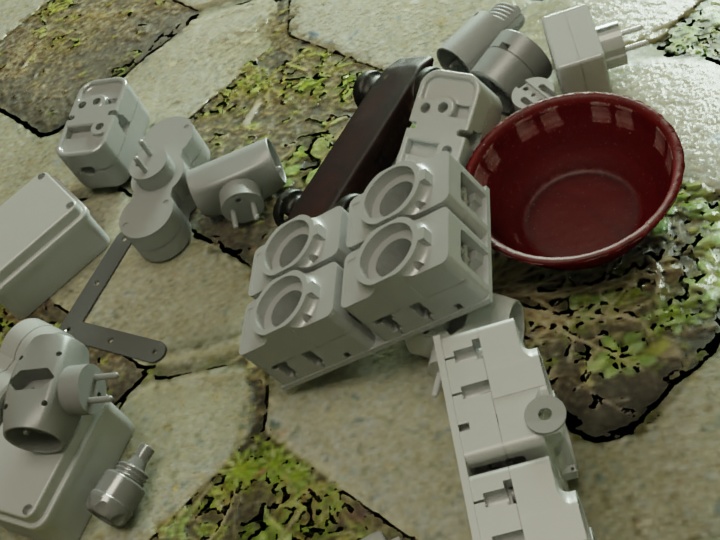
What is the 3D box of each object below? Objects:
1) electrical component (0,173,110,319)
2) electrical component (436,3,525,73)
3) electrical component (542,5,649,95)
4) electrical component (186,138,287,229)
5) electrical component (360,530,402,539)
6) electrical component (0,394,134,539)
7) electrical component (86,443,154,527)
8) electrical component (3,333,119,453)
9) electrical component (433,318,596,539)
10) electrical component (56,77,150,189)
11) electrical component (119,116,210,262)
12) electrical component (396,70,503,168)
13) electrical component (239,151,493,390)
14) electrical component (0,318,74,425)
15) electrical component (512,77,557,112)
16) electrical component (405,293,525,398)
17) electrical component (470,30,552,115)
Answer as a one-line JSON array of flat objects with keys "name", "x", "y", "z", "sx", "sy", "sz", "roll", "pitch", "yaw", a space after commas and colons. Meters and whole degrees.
[{"name": "electrical component", "x": -0.295, "y": -0.023, "z": 0.966, "sx": 0.113, "sy": 0.057, "sz": 0.078, "roll": -43, "pitch": 51, "yaw": -11}, {"name": "electrical component", "x": 0.110, "y": -0.201, "z": 0.933, "sx": 0.081, "sy": 0.043, "sz": 0.043, "roll": -45, "pitch": 51, "yaw": -13}, {"name": "electrical component", "x": 0.196, "y": -0.181, "z": 0.879, "sx": 0.077, "sy": 0.047, "sz": 0.065, "roll": -16, "pitch": 51, "yaw": 12}, {"name": "electrical component", "x": -0.103, "y": -0.067, "z": 0.924, "sx": 0.077, "sy": 0.044, "sz": 0.079, "roll": -22, "pitch": 50, "yaw": 7}, {"name": "electrical component", "x": 0.015, "y": 0.207, "z": 0.660, "sx": 0.061, "sy": 0.061, "sz": 0.096, "roll": -31, "pitch": 50, "yaw": -1}, {"name": "electrical component", "x": -0.236, "y": 0.144, "z": 0.817, "sx": 0.078, "sy": 0.057, "sz": 0.113, "roll": 8, "pitch": 59, "yaw": 28}, {"name": "electrical component", "x": -0.174, "y": 0.157, "z": 0.796, "sx": 0.035, "sy": 0.035, "sz": 0.061, "roll": 14, "pitch": 60, "yaw": 31}, {"name": "electrical component", "x": -0.211, "y": 0.088, "z": 0.780, "sx": 0.079, "sy": 0.043, "sz": 0.077, "roll": -7, "pitch": 53, "yaw": 19}, {"name": "electrical component", "x": 0.102, "y": 0.134, "z": 0.649, "sx": 0.060, "sy": 0.105, "sz": 0.186, "roll": -17, "pitch": 51, "yaw": 11}, {"name": "electrical component", "x": -0.239, "y": -0.126, "z": 1.016, "sx": 0.054, "sy": 0.059, "sz": 0.095, "roll": -3, "pitch": 55, "yaw": 21}, {"name": "electrical component", "x": -0.179, "y": -0.083, "z": 0.949, "sx": 0.052, "sy": 0.073, "sz": 0.138, "roll": -6, "pitch": 54, "yaw": 19}, {"name": "electrical component", "x": 0.073, "y": -0.103, "z": 0.855, "sx": 0.054, "sy": 0.059, "sz": 0.095, "roll": 15, "pitch": 86, "yaw": 32}, {"name": "electrical component", "x": 0.000, "y": 0.000, "z": 0.775, "sx": 0.186, "sy": 0.060, "sz": 0.105, "roll": -26, "pitch": 41, "yaw": 31}, {"name": "electrical component", "x": -0.300, "y": 0.099, "z": 0.881, "sx": 0.074, "sy": 0.052, "sz": 0.138, "roll": 20, "pitch": 65, "yaw": 33}, {"name": "electrical component", "x": 0.143, "y": -0.126, "z": 0.861, "sx": 0.040, "sy": 0.046, "sz": 0.040, "roll": -12, "pitch": 52, "yaw": 15}, {"name": "electrical component", "x": 0.070, "y": 0.056, "z": 0.760, "sx": 0.077, "sy": 0.043, "sz": 0.079, "roll": 2, "pitch": 57, "yaw": 25}, {"name": "electrical component", "x": 0.123, "y": -0.163, "z": 0.893, "sx": 0.055, "sy": 0.055, "sz": 0.047, "roll": 32, "pitch": 76, "yaw": 37}]
